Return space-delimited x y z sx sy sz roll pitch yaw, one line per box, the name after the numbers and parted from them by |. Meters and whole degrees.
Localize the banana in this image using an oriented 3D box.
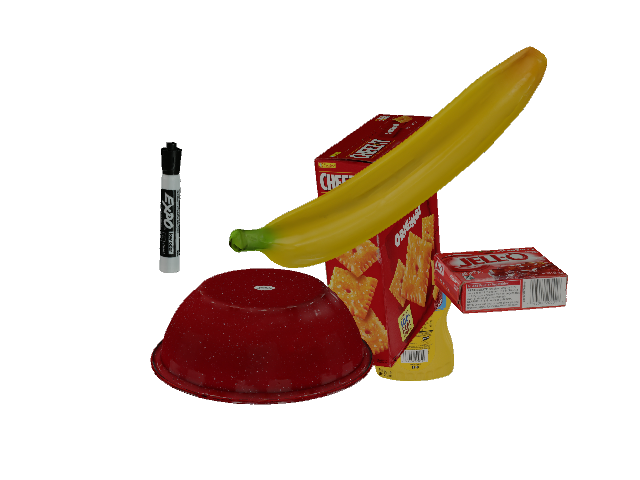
0.043 -0.036 0.597 0.198 0.037 0.069 -34 -12 -1 | banana

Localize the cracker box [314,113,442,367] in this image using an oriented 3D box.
0.067 -0.004 1.081 0.072 0.214 0.164 5 24 25 | cracker box

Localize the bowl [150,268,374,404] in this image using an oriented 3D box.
-0.041 0.059 0.765 0.162 0.055 0.162 1 16 0 | bowl

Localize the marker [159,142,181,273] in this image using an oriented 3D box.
-0.138 -0.030 0.981 0.020 0.121 0.020 3 15 -1 | marker

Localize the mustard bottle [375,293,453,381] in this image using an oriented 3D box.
0.110 0.072 1.273 0.096 0.192 0.058 -1 23 5 | mustard bottle

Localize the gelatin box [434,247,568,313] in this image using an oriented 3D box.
0.143 0.030 0.856 0.089 0.030 0.073 -3 17 -10 | gelatin box
